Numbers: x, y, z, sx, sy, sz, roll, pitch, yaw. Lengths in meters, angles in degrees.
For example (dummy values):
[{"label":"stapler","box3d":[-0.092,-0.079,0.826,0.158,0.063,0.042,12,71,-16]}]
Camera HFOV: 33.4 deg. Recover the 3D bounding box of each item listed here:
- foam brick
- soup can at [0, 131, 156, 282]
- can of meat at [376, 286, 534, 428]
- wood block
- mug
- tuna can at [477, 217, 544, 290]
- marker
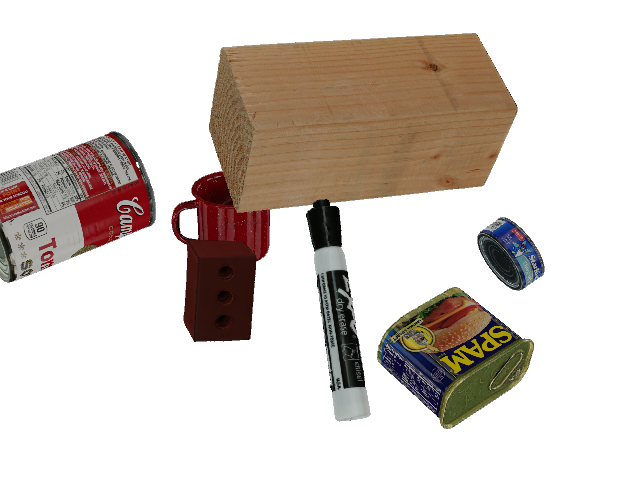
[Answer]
[{"label":"foam brick","box3d":[-0.089,0.043,0.932,0.053,0.078,0.051,0,15,-17]},{"label":"soup can","box3d":[-0.167,-0.022,0.687,0.102,0.068,0.069,-25,12,-27]},{"label":"can of meat","box3d":[0.110,0.094,0.883,0.101,0.057,0.084,-26,49,-30]},{"label":"wood block","box3d":[0.029,-0.092,0.809,0.205,0.091,0.090,-7,-37,-19]},{"label":"mug","box3d":[-0.110,-0.022,1.209,0.117,0.081,0.093,-7,30,-15]},{"label":"tuna can","box3d":[0.225,0.017,1.271,0.033,0.086,0.086,-34,8,-13]},{"label":"marker","box3d":[0.009,0.036,0.577,0.020,0.121,0.020,-8,-15,-2]}]
